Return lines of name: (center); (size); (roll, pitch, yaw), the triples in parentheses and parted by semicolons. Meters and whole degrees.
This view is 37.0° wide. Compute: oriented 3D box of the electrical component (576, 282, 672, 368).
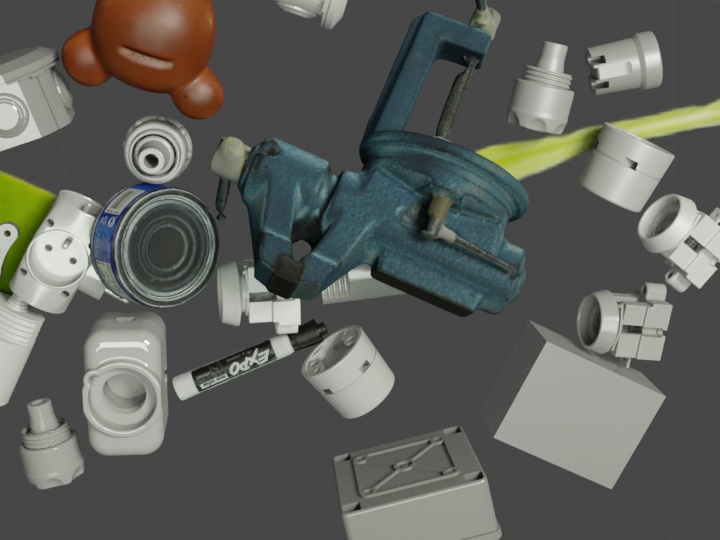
electrical component: (0.198, 0.040, 0.813); (0.055, 0.048, 0.066); (5, 105, -15)

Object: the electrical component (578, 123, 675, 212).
electrical component: (0.191, -0.073, 0.776); (0.055, 0.055, 0.047); (22, 106, -11)

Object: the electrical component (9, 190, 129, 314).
electrical component: (-0.194, -0.004, 0.760); (0.079, 0.044, 0.077); (29, 100, -13)

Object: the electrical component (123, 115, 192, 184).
electrical component: (-0.140, -0.079, 0.736); (0.048, 0.062, 0.048); (-1, 105, -5)

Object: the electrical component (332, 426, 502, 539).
electrical component: (0.039, 0.170, 0.799); (0.109, 0.108, 0.056); (-14, 103, -2)

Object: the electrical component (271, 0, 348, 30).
electrical component: (-0.027, -0.203, 0.706); (0.051, 0.080, 0.080); (17, 103, -5)

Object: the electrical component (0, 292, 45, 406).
electrical component: (-0.257, 0.052, 0.770); (0.043, 0.043, 0.081); (25, 101, -12)

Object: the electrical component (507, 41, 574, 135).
electrical component: (0.130, -0.129, 0.760); (0.043, 0.043, 0.062); (11, 103, -9)

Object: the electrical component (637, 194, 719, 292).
electrical component: (0.241, -0.024, 0.799); (0.055, 0.048, 0.066); (36, 99, -21)

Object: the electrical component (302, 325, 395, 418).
electrical component: (-0.007, 0.076, 0.797); (0.055, 0.055, 0.047); (-36, 109, 5)

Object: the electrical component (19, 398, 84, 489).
electrical component: (-0.230, 0.126, 0.793); (0.043, 0.043, 0.062); (-10, 104, -3)

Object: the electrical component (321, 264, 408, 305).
electrical component: (0.000, 0.000, 0.782); (0.081, 0.043, 0.043); (-7, 106, -3)

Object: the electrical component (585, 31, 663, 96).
electrical component: (0.187, -0.145, 0.764); (0.046, 0.040, 0.040); (-11, 106, 4)

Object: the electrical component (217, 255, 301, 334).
electrical component: (-0.074, 0.015, 0.778); (0.055, 0.048, 0.066); (-3, 104, -12)

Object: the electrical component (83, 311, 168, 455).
electrical component: (-0.169, 0.083, 0.779); (0.054, 0.059, 0.095); (-1, 105, -6)

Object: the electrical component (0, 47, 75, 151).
electrical component: (-0.231, -0.113, 0.710); (0.080, 0.080, 0.051); (-18, 111, -1)
